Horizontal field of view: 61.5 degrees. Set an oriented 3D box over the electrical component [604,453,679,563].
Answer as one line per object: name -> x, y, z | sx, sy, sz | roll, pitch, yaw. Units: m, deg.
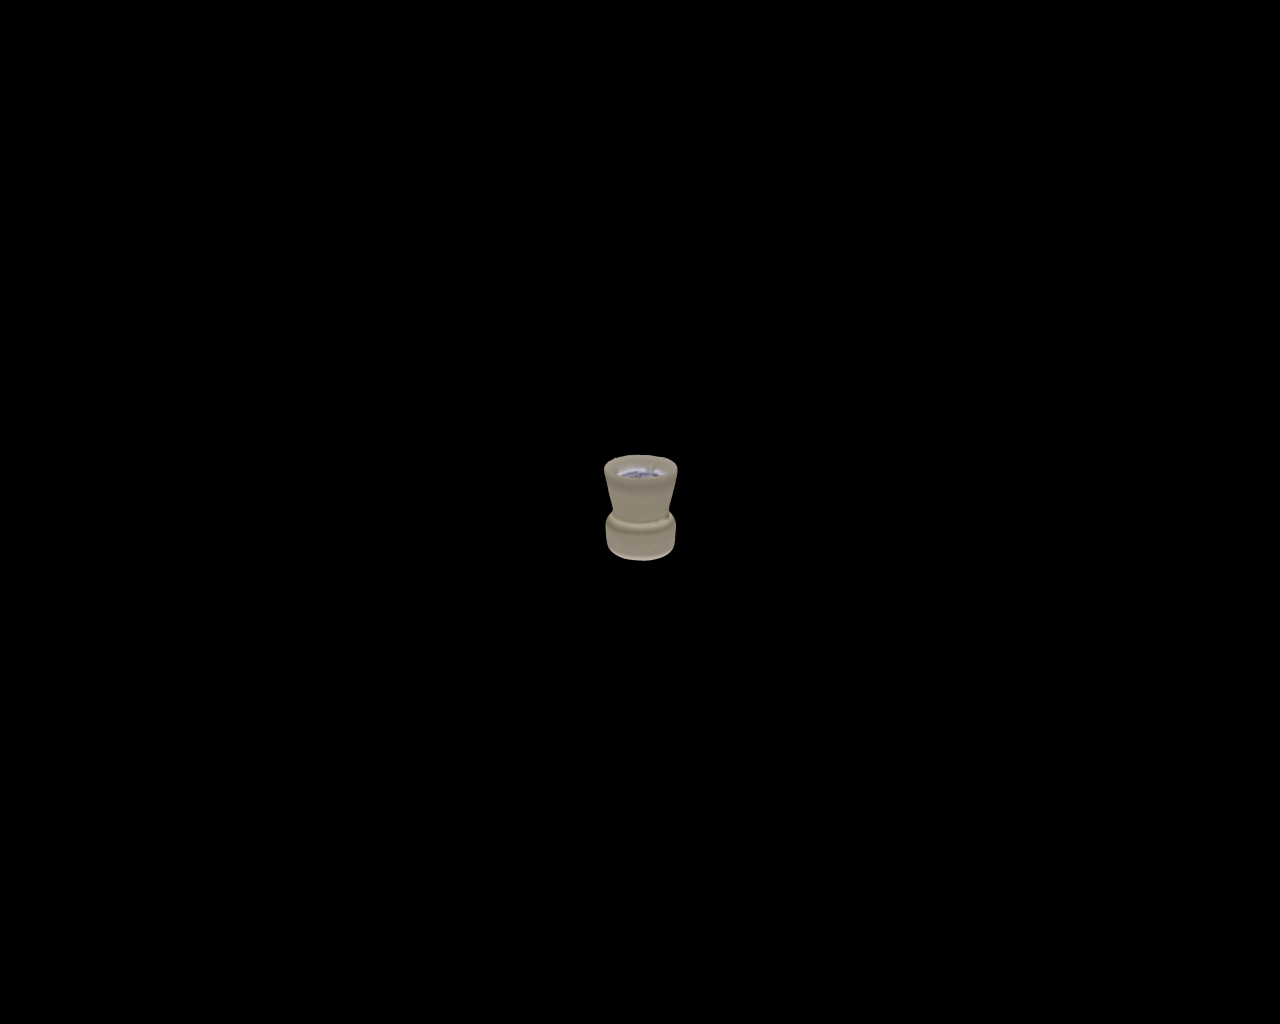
electrical component -> 0.001, -0.003, 0.650 | 0.045, 0.055, 0.045 | 0, 22, 0
